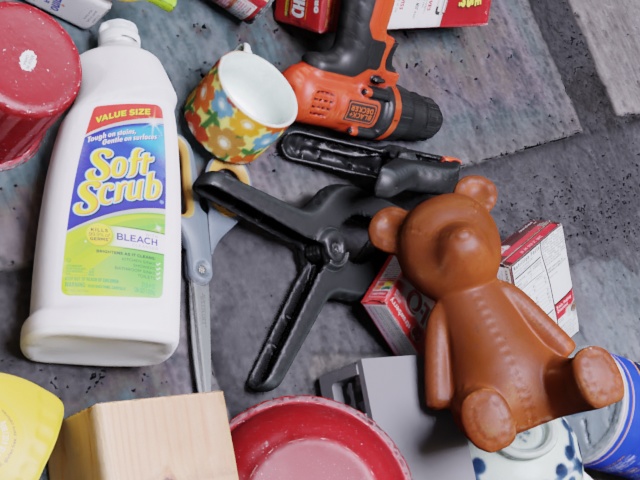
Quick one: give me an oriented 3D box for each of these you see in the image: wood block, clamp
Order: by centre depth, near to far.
[{"bbox_3d":[-0.098,0.205,0.648,0.090,0.090,0.206,0,72,-36],"label":"wood block"},{"bbox_3d":[-0.005,0.001,0.826,0.209,0.036,0.164,-29,104,-43],"label":"clamp"},{"bbox_3d":[0.052,-0.063,0.886,0.120,0.039,0.171,30,17,31],"label":"clamp"}]

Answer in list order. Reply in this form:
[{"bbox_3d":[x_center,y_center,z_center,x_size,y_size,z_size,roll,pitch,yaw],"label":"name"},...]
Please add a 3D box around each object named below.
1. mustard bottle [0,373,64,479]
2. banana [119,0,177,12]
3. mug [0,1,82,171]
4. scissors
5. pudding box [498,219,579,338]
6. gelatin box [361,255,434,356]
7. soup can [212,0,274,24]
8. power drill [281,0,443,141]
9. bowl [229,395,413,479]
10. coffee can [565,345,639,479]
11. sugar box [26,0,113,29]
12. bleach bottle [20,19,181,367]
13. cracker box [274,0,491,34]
[{"bbox_3d":[-0.247,0.091,0.603,0.191,0.058,0.096,34,55,-21],"label":"mustard bottle"},{"bbox_3d":[-0.170,-0.248,0.761,0.069,0.037,0.198,-23,89,-63],"label":"banana"},{"bbox_3d":[-0.217,-0.102,0.689,0.117,0.082,0.093,-3,74,-38],"label":"mug"},{"bbox_3d":[-0.076,0.014,0.792,0.096,0.016,0.202,-9,78,-39],"label":"scissors"},{"bbox_3d":[0.183,0.051,0.930,0.089,0.039,0.113,-32,116,-40],"label":"pudding box"},{"bbox_3d":[0.078,0.055,0.862,0.089,0.030,0.073,56,50,-29],"label":"gelatin box"},{"bbox_3d":[-0.081,-0.229,0.854,0.102,0.069,0.068,30,56,-23],"label":"soup can"},{"bbox_3d":[0.061,-0.172,0.880,0.184,0.057,0.188,3,113,-45],"label":"power drill"},{"bbox_3d":[-0.008,0.179,0.706,0.162,0.055,0.162,2,73,-7],"label":"bowl"},{"bbox_3d":[0.273,0.158,0.937,0.140,0.103,0.103,19,61,-30],"label":"coffee can"},{"bbox_3d":[-0.227,-0.230,0.761,0.176,0.048,0.093,26,57,-31],"label":"sugar box"},{"bbox_3d":[-0.147,-0.042,0.731,0.102,0.068,0.251,5,63,-21],"label":"bleach bottle"},{"bbox_3d":[0.066,-0.270,0.931,0.213,0.072,0.164,-13,118,-40],"label":"cracker box"}]
